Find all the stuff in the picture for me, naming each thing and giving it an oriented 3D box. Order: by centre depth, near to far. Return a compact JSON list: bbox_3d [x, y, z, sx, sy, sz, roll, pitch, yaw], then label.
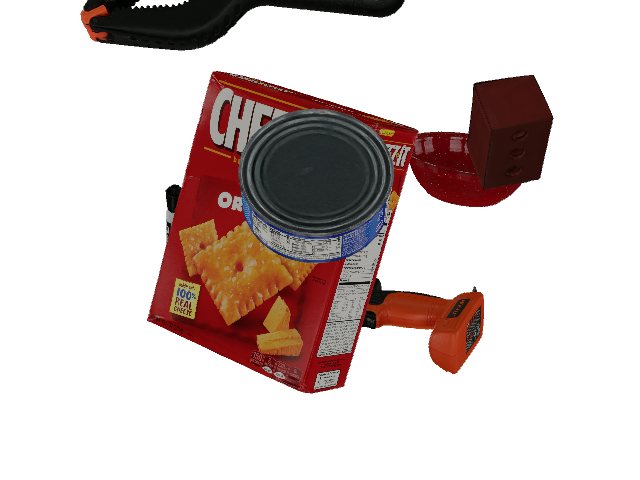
[{"bbox_3d":[-0.002,-0.030,0.599,0.086,0.086,0.034,0,-32,0],"label":"tuna can"},{"bbox_3d":[-0.058,-0.180,0.723,0.210,0.165,0.036,-32,-17,-6],"label":"clamp"},{"bbox_3d":[-0.035,-0.009,0.839,0.164,0.214,0.072,22,12,30],"label":"cracker box"},{"bbox_3d":[0.154,-0.089,0.879,0.053,0.051,0.078,-10,-36,-5],"label":"foam brick"},{"bbox_3d":[-0.151,-0.008,1.109,0.020,0.121,0.020,4,41,-4],"label":"marker"},{"bbox_3d":[0.065,0.085,1.115,0.188,0.057,0.184,11,29,24],"label":"power drill"},{"bbox_3d":[0.174,-0.081,1.274,0.162,0.055,0.162,5,22,-2],"label":"bowl"}]
